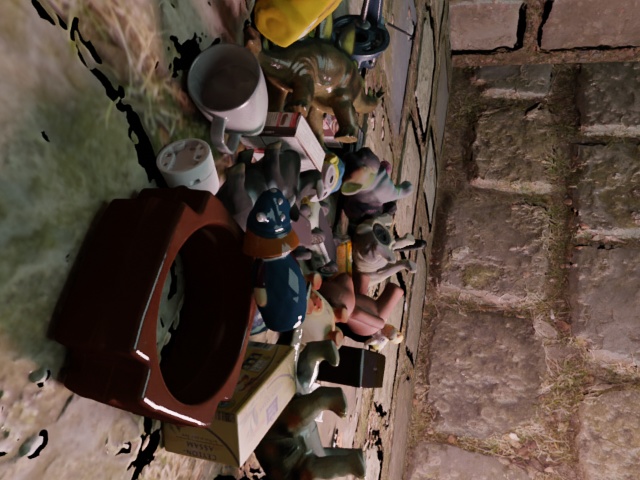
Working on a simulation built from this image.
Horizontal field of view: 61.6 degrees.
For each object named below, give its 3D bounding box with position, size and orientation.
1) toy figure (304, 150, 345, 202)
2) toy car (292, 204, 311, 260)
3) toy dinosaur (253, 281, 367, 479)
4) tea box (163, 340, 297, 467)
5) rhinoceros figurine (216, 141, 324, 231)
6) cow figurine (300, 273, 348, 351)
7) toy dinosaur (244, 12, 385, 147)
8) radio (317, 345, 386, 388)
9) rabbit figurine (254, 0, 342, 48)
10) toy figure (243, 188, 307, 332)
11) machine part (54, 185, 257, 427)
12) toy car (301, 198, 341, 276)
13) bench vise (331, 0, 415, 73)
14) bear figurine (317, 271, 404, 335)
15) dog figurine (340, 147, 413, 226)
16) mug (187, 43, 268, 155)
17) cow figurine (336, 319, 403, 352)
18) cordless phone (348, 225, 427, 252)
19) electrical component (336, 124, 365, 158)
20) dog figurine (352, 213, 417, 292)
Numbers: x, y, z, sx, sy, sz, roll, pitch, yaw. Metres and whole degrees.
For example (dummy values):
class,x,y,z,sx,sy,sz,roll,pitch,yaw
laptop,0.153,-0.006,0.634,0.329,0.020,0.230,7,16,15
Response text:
class,x,y,z,sx,sy,sz,roll,pitch,yaw
toy figure,-0.009,-0.110,0.889,0.180,0.089,0.082,-53,147,-72
toy car,-0.063,-0.021,0.787,0.202,0.053,0.089,20,65,-67
toy dinosaur,-0.044,0.271,0.771,0.131,0.192,0.404,-99,174,-88
tea box,-0.101,0.186,0.645,0.169,0.098,0.068,-36,127,-65
rhinoceros figurine,-0.063,-0.061,0.661,0.190,0.073,0.112,-32,107,-51
cow figurine,-0.023,0.134,0.867,0.194,0.127,0.085,54,43,-42
toy dinosaur,0.012,-0.249,0.845,0.471,0.105,0.198,8,85,-65
radio,0.046,0.244,1.048,0.229,0.131,0.073,44,52,-67
rabbit figurine,-0.043,-0.339,0.634,0.173,0.122,0.162,40,38,-12
toy figure,-0.049,0.020,0.563,0.064,0.058,0.154,-61,145,-68
machine part,-0.141,0.065,0.517,0.200,0.087,0.201,62,35,-59
toy car,-0.002,-0.003,0.973,0.201,0.056,0.073,67,26,-57
bench vise,0.091,-0.415,1.025,0.223,0.129,0.240,-50,164,-28
bear figurine,0.054,0.102,0.997,0.195,0.120,0.132,41,71,-49
dog figurine,0.076,-0.104,1.103,0.219,0.108,0.191,-2,139,-50
mug,-0.096,-0.149,0.616,0.107,0.081,0.109,55,37,-76
cow figurine,0.089,0.180,1.106,0.098,0.168,0.068,-51,134,-3
cordless phone,0.167,0.001,1.278,0.146,0.184,0.088,-21,109,-70
electrical component,0.064,-0.222,1.135,0.074,0.048,0.119,31,66,-71
dog figurine,0.089,0.040,1.151,0.172,0.190,0.121,40,40,-24
